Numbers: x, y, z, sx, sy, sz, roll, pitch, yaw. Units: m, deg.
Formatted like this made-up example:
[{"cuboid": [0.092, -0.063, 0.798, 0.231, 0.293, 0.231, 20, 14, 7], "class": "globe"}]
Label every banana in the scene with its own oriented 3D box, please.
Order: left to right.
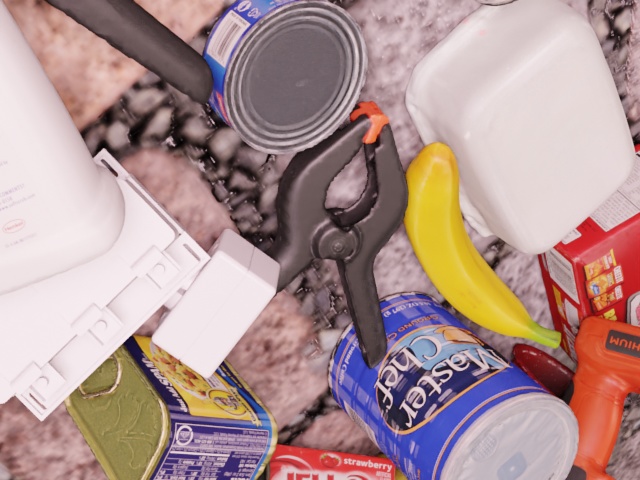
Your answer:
[{"cuboid": [0.093, 0.005, 0.693, 0.197, 0.070, 0.037, 51, 45, -38], "class": "banana"}]

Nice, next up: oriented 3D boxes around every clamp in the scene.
[{"cuboid": [-0.133, -0.122, 0.455, 0.164, 0.036, 0.210, -15, 126, -16], "class": "clamp"}, {"cuboid": [-0.004, 0.001, 0.634, 0.120, 0.039, 0.171, 0, 112, -23], "class": "clamp"}]

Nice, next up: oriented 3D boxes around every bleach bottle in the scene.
[{"cuboid": [-0.168, -0.092, 0.401, 0.102, 0.068, 0.251, -20, 123, 0], "class": "bleach bottle"}]

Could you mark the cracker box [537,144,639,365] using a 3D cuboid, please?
[{"cuboid": [0.267, -0.005, 0.786, 0.213, 0.072, 0.164, -30, 134, -5], "class": "cracker box"}]

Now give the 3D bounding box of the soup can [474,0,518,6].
[{"cuboid": [0.073, -0.172, 0.549, 0.102, 0.069, 0.068, 24, 104, -43], "class": "soup can"}]

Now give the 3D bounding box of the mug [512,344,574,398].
[{"cuboid": [0.153, 0.135, 0.813, 0.117, 0.093, 0.081, 27, 108, -26], "class": "mug"}]

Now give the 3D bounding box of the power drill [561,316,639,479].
[{"cuboid": [0.193, 0.150, 0.684, 0.057, 0.185, 0.187, 41, 73, -40], "class": "power drill"}]

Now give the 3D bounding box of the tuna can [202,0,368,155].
[{"cuboid": [-0.019, -0.091, 0.564, 0.086, 0.034, 0.086, -19, 129, -25], "class": "tuna can"}]

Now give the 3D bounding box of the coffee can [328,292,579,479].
[{"cuboid": [0.083, 0.110, 0.696, 0.102, 0.140, 0.103, -14, 121, -25], "class": "coffee can"}]

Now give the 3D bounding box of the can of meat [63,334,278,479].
[{"cuboid": [-0.084, 0.096, 0.603, 0.083, 0.102, 0.057, 14, 111, -43], "class": "can of meat"}]

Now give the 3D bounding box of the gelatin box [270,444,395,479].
[{"cuboid": [0.003, 0.178, 0.708, 0.089, 0.073, 0.030, 9, 146, -3], "class": "gelatin box"}]
